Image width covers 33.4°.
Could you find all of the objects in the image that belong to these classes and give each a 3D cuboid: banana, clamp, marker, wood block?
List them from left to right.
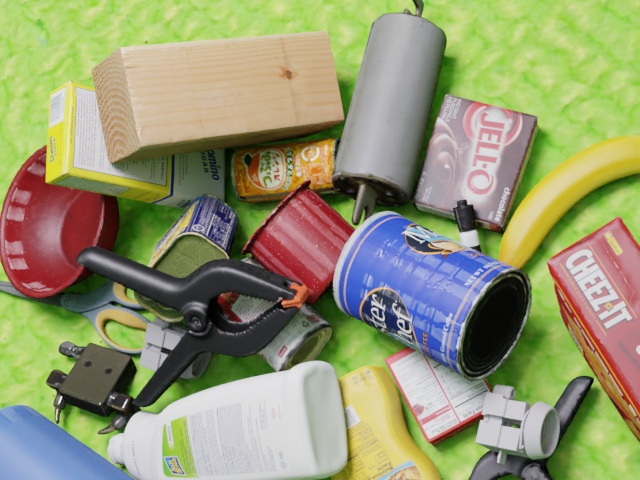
[{"bbox_3d":[-0.114,0.059,0.960,0.210,0.036,0.164,-18,107,22],"label":"clamp"},{"bbox_3d":[-0.093,-0.133,0.985,0.205,0.090,0.091,-10,90,-29],"label":"wood block"},{"bbox_3d":[0.140,0.023,0.963,0.020,0.020,0.121,-11,96,14],"label":"marker"},{"bbox_3d":[0.197,0.210,0.915,0.171,0.039,0.120,-39,61,9],"label":"clamp"},{"bbox_3d":[0.236,-0.042,0.962,0.198,0.037,0.070,-30,70,8],"label":"banana"}]

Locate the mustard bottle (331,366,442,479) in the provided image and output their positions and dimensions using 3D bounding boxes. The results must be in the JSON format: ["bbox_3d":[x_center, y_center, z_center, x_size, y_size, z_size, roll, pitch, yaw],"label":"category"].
[{"bbox_3d":[0.057,0.214,0.945,0.096,0.058,0.192,-34,70,17],"label":"mustard bottle"}]

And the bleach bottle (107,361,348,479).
[{"bbox_3d":[-0.097,0.175,0.973,0.251,0.067,0.102,-12,83,34],"label":"bleach bottle"}]

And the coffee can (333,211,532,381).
[{"bbox_3d":[0.096,0.046,0.924,0.140,0.102,0.103,27,86,37],"label":"coffee can"}]

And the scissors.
[{"bbox_3d":[-0.240,0.049,1.097,0.202,0.016,0.096,27,84,21],"label":"scissors"}]

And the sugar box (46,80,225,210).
[{"bbox_3d":[-0.174,-0.086,1.028,0.048,0.175,0.093,-15,69,45],"label":"sugar box"}]

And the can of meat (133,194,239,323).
[{"bbox_3d":[-0.124,0.015,1.016,0.057,0.084,0.102,36,118,-15],"label":"can of meat"}]

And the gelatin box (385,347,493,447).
[{"bbox_3d":[0.112,0.130,0.964,0.073,0.030,0.089,-30,70,7],"label":"gelatin box"}]

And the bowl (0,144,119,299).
[{"bbox_3d":[-0.254,-0.017,1.080,0.162,0.055,0.162,-10,73,36],"label":"bowl"}]

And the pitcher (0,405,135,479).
[{"bbox_3d":[-0.229,0.268,0.992,0.243,0.145,0.149,31,75,24],"label":"pitcher"}]

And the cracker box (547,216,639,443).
[{"bbox_3d":[0.250,0.089,0.833,0.072,0.213,0.164,-32,71,7],"label":"cracker box"}]

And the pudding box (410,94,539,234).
[{"bbox_3d":[0.145,-0.071,0.995,0.090,0.039,0.113,16,83,18],"label":"pudding box"}]

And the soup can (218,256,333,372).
[{"bbox_3d":[-0.046,0.072,1.005,0.102,0.068,0.068,42,92,20],"label":"soup can"}]

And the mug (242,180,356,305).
[{"bbox_3d":[-0.007,0.001,0.992,0.081,0.117,0.093,42,121,4],"label":"mug"}]
